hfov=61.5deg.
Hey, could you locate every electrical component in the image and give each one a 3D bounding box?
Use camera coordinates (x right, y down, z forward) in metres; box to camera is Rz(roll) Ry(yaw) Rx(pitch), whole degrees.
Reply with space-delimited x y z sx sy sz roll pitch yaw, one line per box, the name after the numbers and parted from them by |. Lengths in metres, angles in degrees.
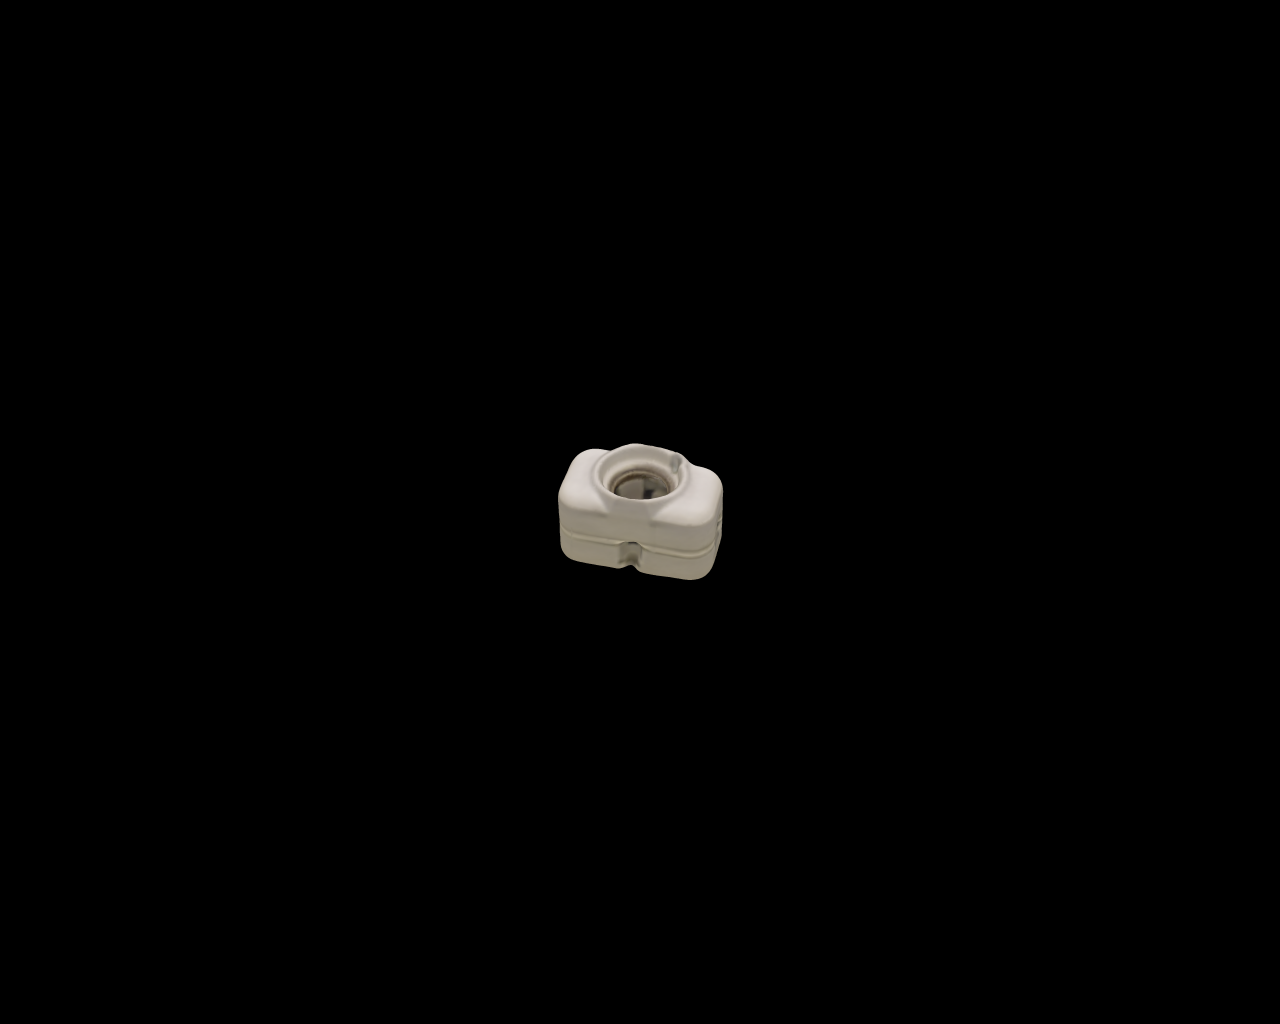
0.001 -0.003 0.650 0.095 0.059 0.054 10 43 11 | electrical component
